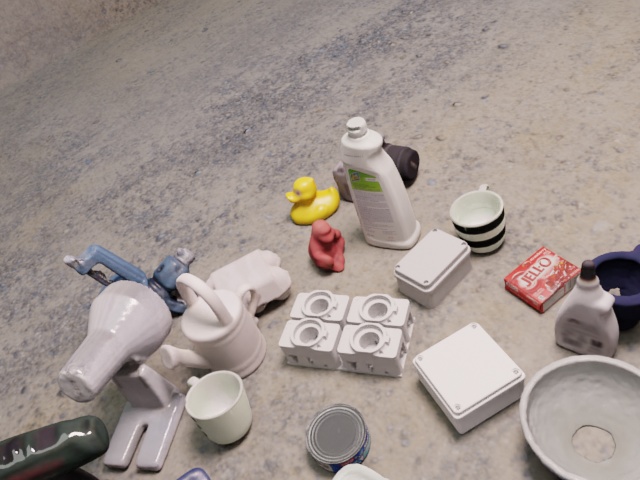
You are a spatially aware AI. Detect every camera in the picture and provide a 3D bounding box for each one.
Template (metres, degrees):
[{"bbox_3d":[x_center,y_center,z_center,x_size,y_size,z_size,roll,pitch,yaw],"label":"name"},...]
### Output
[{"bbox_3d":[0.114,-0.151,1.120,0.136,0.101,0.143,13,53,32],"label":"camera"}]

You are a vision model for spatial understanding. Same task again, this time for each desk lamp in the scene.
[{"bbox_3d":[-0.283,0.197,0.843,0.117,0.214,0.203,-5,45,18],"label":"desk lamp"}]

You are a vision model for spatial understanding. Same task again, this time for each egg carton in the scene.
[{"bbox_3d":[-0.127,0.084,1.002,0.150,0.070,0.107,-28,43,-7],"label":"egg carton"}]

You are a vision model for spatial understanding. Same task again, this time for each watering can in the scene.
[{"bbox_3d":[-0.164,0.130,0.877,0.100,0.194,0.173,2,48,25],"label":"watering can"}]

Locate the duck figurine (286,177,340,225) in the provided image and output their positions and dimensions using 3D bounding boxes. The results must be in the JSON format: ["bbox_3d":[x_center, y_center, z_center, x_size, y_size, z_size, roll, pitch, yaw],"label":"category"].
[{"bbox_3d":[-0.018,-0.087,1.119,0.104,0.086,0.077,-20,42,2],"label":"duck figurine"}]

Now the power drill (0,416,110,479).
[{"bbox_3d":[-0.366,0.327,0.748,0.230,0.209,0.075,-29,43,-8],"label":"power drill"}]

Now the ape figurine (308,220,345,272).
[{"bbox_3d":[0.009,0.004,1.011,0.075,0.092,0.078,22,58,37],"label":"ape figurine"}]

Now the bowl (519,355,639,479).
[{"bbox_3d":[0.322,0.224,0.670,0.167,0.075,0.167,-12,43,11],"label":"bowl"}]

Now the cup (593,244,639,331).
[{"bbox_3d":[0.412,0.068,0.777,0.091,0.095,0.118,25,60,39],"label":"cup"}]

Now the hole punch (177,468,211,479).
[{"bbox_3d":[-0.156,0.359,0.716,0.109,0.091,0.100,-39,45,-17],"label":"hole punch"}]

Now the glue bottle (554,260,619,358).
[{"bbox_3d":[0.341,0.086,0.730,0.077,0.173,0.037,19,56,36],"label":"glue bottle"}]

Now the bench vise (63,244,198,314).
[{"bbox_3d":[-0.328,0.064,0.992,0.121,0.220,0.208,17,55,35],"label":"bench vise"}]
